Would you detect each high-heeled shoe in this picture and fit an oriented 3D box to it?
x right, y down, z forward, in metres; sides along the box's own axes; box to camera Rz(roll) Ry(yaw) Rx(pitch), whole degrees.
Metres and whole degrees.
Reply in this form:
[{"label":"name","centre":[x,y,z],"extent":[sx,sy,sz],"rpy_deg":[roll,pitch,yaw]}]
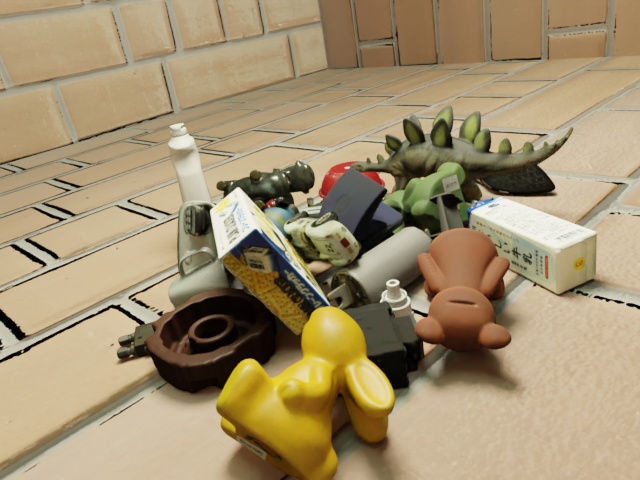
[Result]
[{"label":"high-heeled shoe","centre":[0.400,-0.144,1.168],"extent":[0.249,0.086,0.145],"rpy_deg":[33,12,33]}]

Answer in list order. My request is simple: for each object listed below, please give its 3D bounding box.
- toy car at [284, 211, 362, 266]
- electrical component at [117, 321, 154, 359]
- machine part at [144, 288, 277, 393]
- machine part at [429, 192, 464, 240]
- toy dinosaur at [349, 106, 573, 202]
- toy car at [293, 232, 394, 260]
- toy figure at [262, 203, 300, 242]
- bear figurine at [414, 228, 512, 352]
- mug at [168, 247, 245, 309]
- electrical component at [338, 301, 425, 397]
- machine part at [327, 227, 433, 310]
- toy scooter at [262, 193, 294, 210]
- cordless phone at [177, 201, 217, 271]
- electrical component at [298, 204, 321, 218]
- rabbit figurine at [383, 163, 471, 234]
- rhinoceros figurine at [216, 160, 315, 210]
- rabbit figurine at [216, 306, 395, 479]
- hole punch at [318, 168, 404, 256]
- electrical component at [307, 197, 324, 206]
[{"label":"toy car","centre":[-0.002,-0.003,0.831],"extent":[0.056,0.073,0.202],"rpy_deg":[-44,18,-15]},{"label":"electrical component","centre":[-0.252,0.146,0.797],"extent":[0.094,0.021,0.063],"rpy_deg":[-15,24,-12]},{"label":"machine part","centre":[-0.147,0.135,0.742],"extent":[0.179,0.056,0.179],"rpy_deg":[-8,25,4]},{"label":"machine part","centre":[0.209,-0.018,0.861],"extent":[0.039,0.084,0.139],"rpy_deg":[-36,39,39]},{"label":"toy dinosaur","centre":[0.249,-0.154,1.052],"extent":[0.472,0.198,0.105],"rpy_deg":[7,34,38]},{"label":"toy car","centre":[0.040,0.010,0.947],"extent":[0.202,0.053,0.089],"rpy_deg":[9,51,40]},{"label":"toy figure","centre":[-0.102,-0.004,0.962],"extent":[0.082,0.089,0.180],"rpy_deg":[-20,27,48]},{"label":"bear figurine","centre":[0.186,0.080,0.692],"extent":[0.120,0.131,0.196],"rpy_deg":[-2,44,15]},{"label":"mug","centre":[-0.189,0.069,0.853],"extent":[0.107,0.109,0.081],"rpy_deg":[-22,31,6]},{"label":"electrical component","centre":[0.058,0.132,0.665],"extent":[0.134,0.058,0.115],"rpy_deg":[-11,26,0]},{"label":"machine part","centre":[0.099,0.046,0.814],"extent":[0.079,0.079,0.243],"rpy_deg":[14,32,43]},{"label":"toy scooter","centre":[-0.142,-0.034,1.090],"extent":[0.135,0.075,0.184],"rpy_deg":[-11,26,38]},{"label":"cordless phone","centre":[-0.199,0.006,0.904],"extent":[0.089,0.146,0.184],"rpy_deg":[1,2,-12]},{"label":"electrical component","centre":[-0.003,-0.041,1.084],"extent":[0.119,0.047,0.075],"rpy_deg":[-5,25,11]},{"label":"rabbit figurine","centre":[0.179,-0.053,1.001],"extent":[0.159,0.121,0.170],"rpy_deg":[-32,13,-26]},{"label":"rhinoceros figurine","centre":[-0.102,-0.096,1.011],"extent":[0.190,0.073,0.112],"rpy_deg":[-13,3,21]},{"label":"rabbit figurine","centre":[-0.002,0.145,0.548],"extent":[0.163,0.121,0.173],"rpy_deg":[21,52,18]},{"label":"hole punch","centre":[0.059,-0.048,0.892],"extent":[0.116,0.092,0.142],"rpy_deg":[-39,43,-10]},{"label":"electrical component","centre":[0.023,-0.074,1.149],"extent":[0.102,0.045,0.078],"rpy_deg":[2,28,25]}]
